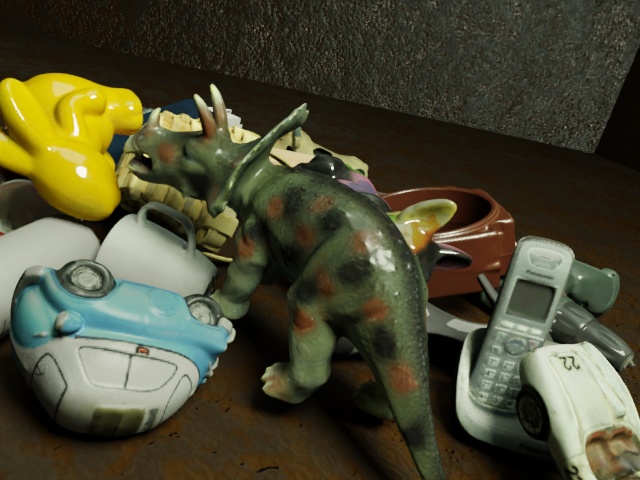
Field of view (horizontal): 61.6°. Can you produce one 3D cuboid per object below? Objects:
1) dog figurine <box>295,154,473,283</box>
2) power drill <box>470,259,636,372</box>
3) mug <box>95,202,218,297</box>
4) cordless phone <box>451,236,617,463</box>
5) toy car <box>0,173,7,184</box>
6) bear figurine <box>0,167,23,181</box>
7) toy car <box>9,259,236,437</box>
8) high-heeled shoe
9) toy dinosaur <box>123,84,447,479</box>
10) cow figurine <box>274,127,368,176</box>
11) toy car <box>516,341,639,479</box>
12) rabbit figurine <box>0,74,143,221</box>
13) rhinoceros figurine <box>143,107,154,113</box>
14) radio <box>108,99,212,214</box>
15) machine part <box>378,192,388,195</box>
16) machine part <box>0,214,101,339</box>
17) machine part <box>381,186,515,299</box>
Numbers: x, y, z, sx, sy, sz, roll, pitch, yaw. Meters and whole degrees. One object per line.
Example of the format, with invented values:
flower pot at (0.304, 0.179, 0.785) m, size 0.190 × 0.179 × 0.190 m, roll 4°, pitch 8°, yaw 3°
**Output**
dog figurine at (0.057, -0.021, 0.589) m, size 0.219 × 0.108 × 0.191 m, roll 1°, pitch 42°, yaw 32°
power drill at (0.327, 0.085, 0.722) m, size 0.207 × 0.085 × 0.232 m, roll -17°, pitch 34°, yaw -41°
mug at (-0.156, 0.022, 0.543) m, size 0.107 × 0.109 × 0.081 m, roll 27°, pitch 15°, yaw -1°
cordless phone at (0.202, 0.093, 0.464) m, size 0.147 × 0.184 × 0.089 m, roll 15°, pitch 16°, yaw 3°
toy car at (-0.456, -0.057, 0.594) m, size 0.202 × 0.053 × 0.089 m, roll 2°, pitch 26°, yaw -10°
bear figurine at (-0.460, -0.121, 0.676) m, size 0.196 × 0.132 × 0.120 m, roll 11°, pitch 41°, yaw -25°
toy car at (-0.148, 0.090, 0.393) m, size 0.161 × 0.109 × 0.103 m, roll 18°, pitch 42°, yaw -21°
high-heeled shoe at (0.123, 0.122, 0.547) m, size 0.249 × 0.086 × 0.145 m, roll -17°, pitch 69°, yaw -17°
toy dinosaur at (0.004, 0.019, 0.438) m, size 0.405 × 0.192 × 0.131 m, roll 38°, pitch 35°, yaw 27°
cow figurine at (-0.006, -0.140, 1.000) m, size 0.195 × 0.127 × 0.085 m, roll 15°, pitch 18°, yaw -3°
toy car at (0.202, 0.166, 0.368) m, size 0.073 × 0.056 × 0.202 m, roll -3°, pitch 54°, yaw -18°
rabbit figurine at (-0.251, -0.095, 0.537) m, size 0.162 × 0.122 × 0.173 m, roll 30°, pitch 26°, yaw -52°
rhinoceros figurine at (-0.315, -0.172, 0.913) m, size 0.073 × 0.112 × 0.190 m, roll 23°, pitch 31°, yaw 29°
radio at (-0.248, -0.119, 0.761) m, size 0.229 × 0.073 × 0.131 m, roll -30°, pitch 43°, yaw -25°
machine part at (0.110, -0.038, 0.912) m, size 0.179 × 0.056 × 0.179 m, roll 11°, pitch 21°, yaw -4°
machine part at (-0.269, 0.036, 0.464) m, size 0.079 × 0.079 × 0.243 m, roll 16°, pitch 21°, yaw 5°
machine part at (0.145, -0.005, 0.725) m, size 0.202 × 0.087 × 0.201 m, roll -9°, pitch 23°, yaw 2°
